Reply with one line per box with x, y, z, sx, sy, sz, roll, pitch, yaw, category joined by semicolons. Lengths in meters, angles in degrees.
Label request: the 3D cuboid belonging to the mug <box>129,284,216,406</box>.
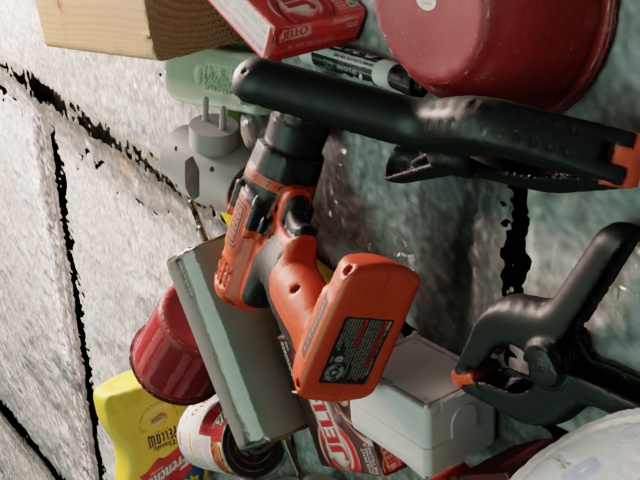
-0.105;0.095;0.949;0.117;0.093;0.082;37;137;4;mug

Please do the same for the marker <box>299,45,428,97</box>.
0.028;-0.111;0.684;0.121;0.020;0.020;27;129;48;marker

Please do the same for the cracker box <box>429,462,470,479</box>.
0.100;0.284;0.743;0.164;0.072;0.214;50;144;32;cracker box

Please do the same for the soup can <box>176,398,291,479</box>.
-0.080;0.178;0.963;0.102;0.068;0.068;-8;100;59;soup can

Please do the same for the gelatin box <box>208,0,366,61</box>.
-0.026;-0.156;0.690;0.089;0.073;0.030;49;142;31;gelatin box

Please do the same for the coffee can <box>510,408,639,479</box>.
0.164;0.168;0.521;0.140;0.102;0.103;57;149;-4;coffee can

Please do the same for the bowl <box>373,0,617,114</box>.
0.076;-0.133;0.564;0.162;0.055;0.162;34;134;45;bowl

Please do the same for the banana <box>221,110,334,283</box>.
-0.040;-0.011;0.826;0.198;0.037;0.070;57;147;20;banana

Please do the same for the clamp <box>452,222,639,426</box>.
0.141;0.071;0.593;0.172;0.039;0.120;-40;69;56;clamp

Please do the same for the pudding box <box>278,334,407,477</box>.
0.019;0.118;0.804;0.090;0.039;0.113;-10;98;59;pudding box

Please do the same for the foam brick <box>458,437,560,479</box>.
0.129;0.167;0.648;0.051;0.052;0.078;-25;85;59;foam brick

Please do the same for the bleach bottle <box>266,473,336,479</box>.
-0.036;0.249;0.942;0.102;0.067;0.251;61;145;9;bleach bottle

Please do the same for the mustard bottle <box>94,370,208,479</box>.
-0.164;0.227;1.092;0.058;0.096;0.191;11;116;54;mustard bottle

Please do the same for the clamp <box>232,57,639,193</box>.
0.077;-0.052;0.577;0.210;0.164;0.036;12;84;33;clamp

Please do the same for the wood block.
-0.146;-0.199;0.838;0.206;0.090;0.091;19;123;52;wood block

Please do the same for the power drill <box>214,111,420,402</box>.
-0.005;0.001;0.706;0.188;0.057;0.185;55;133;52;power drill
